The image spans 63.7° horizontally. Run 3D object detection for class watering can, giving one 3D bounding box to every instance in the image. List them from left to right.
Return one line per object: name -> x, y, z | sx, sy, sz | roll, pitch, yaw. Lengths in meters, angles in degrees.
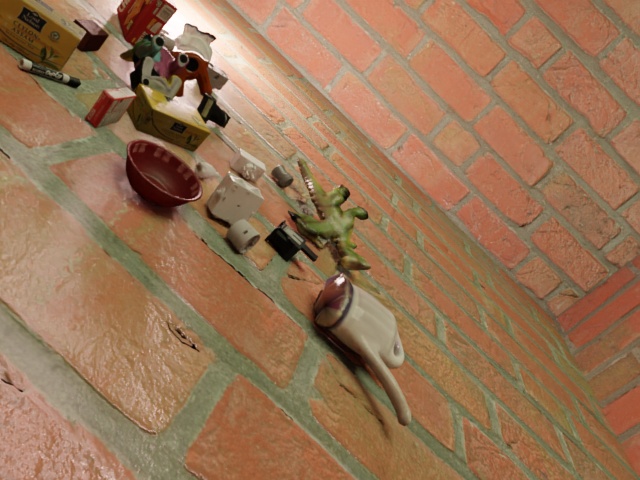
watering can -> 0.093, 0.196, 1.051 | 0.222, 0.103, 0.354 | 37, 20, -17

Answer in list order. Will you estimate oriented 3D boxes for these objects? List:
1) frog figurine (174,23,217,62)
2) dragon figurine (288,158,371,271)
frog figurine -> -0.419, -0.613, 1.694 | 0.136, 0.122, 0.162 | 33, 57, -53
dragon figurine -> 0.004, -0.072, 1.424 | 0.414, 0.120, 0.244 | 49, 28, 14
